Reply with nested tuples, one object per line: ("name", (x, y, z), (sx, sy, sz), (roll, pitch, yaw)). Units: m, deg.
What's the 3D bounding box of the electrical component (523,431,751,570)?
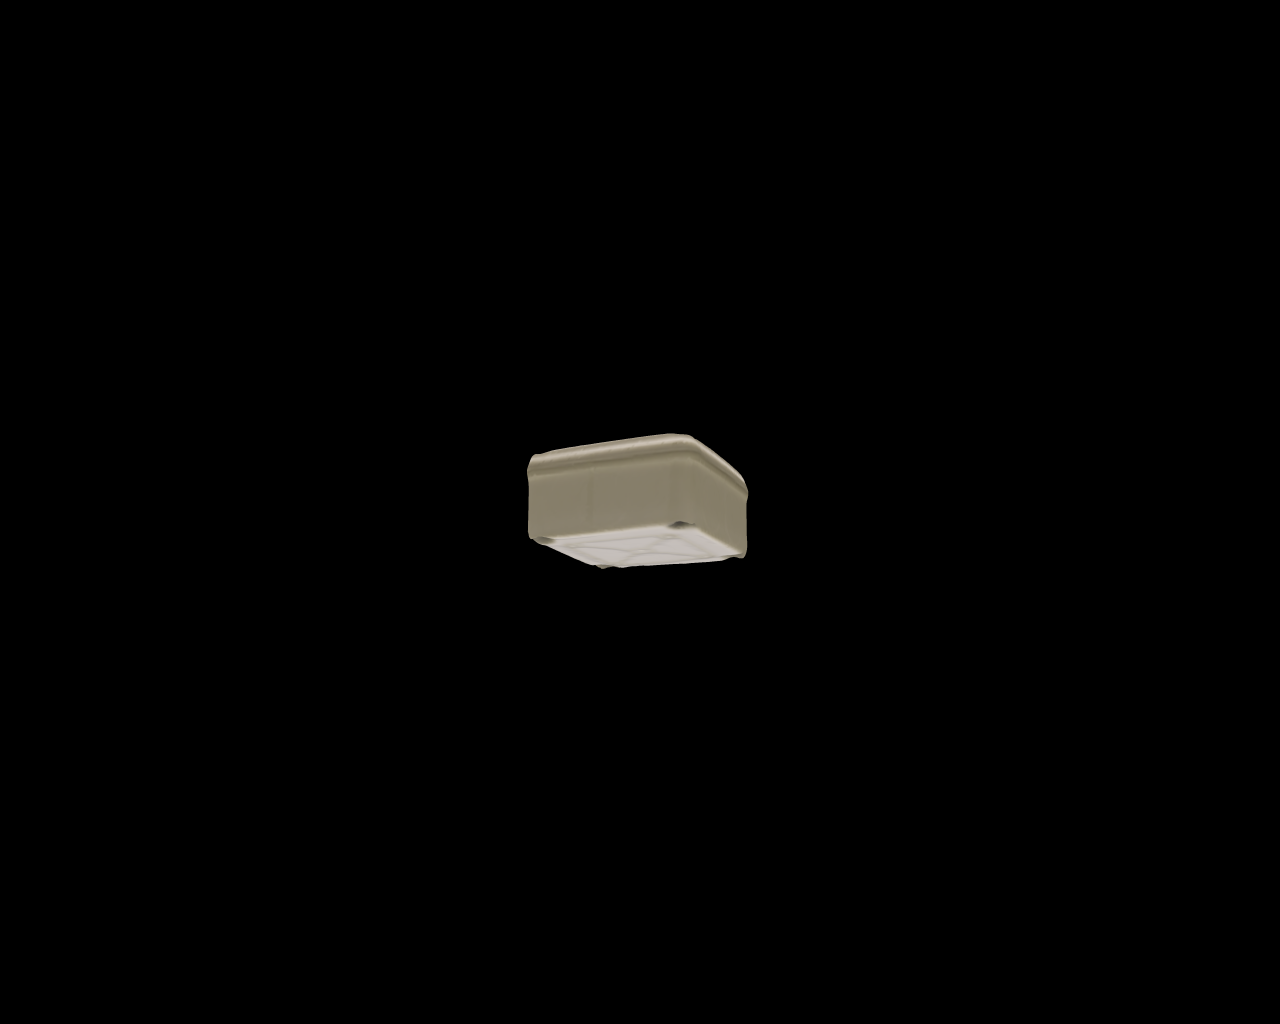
("electrical component", (0.001, -0.003, 0.650), (0.109, 0.056, 0.108), (-6, -15, 22))
